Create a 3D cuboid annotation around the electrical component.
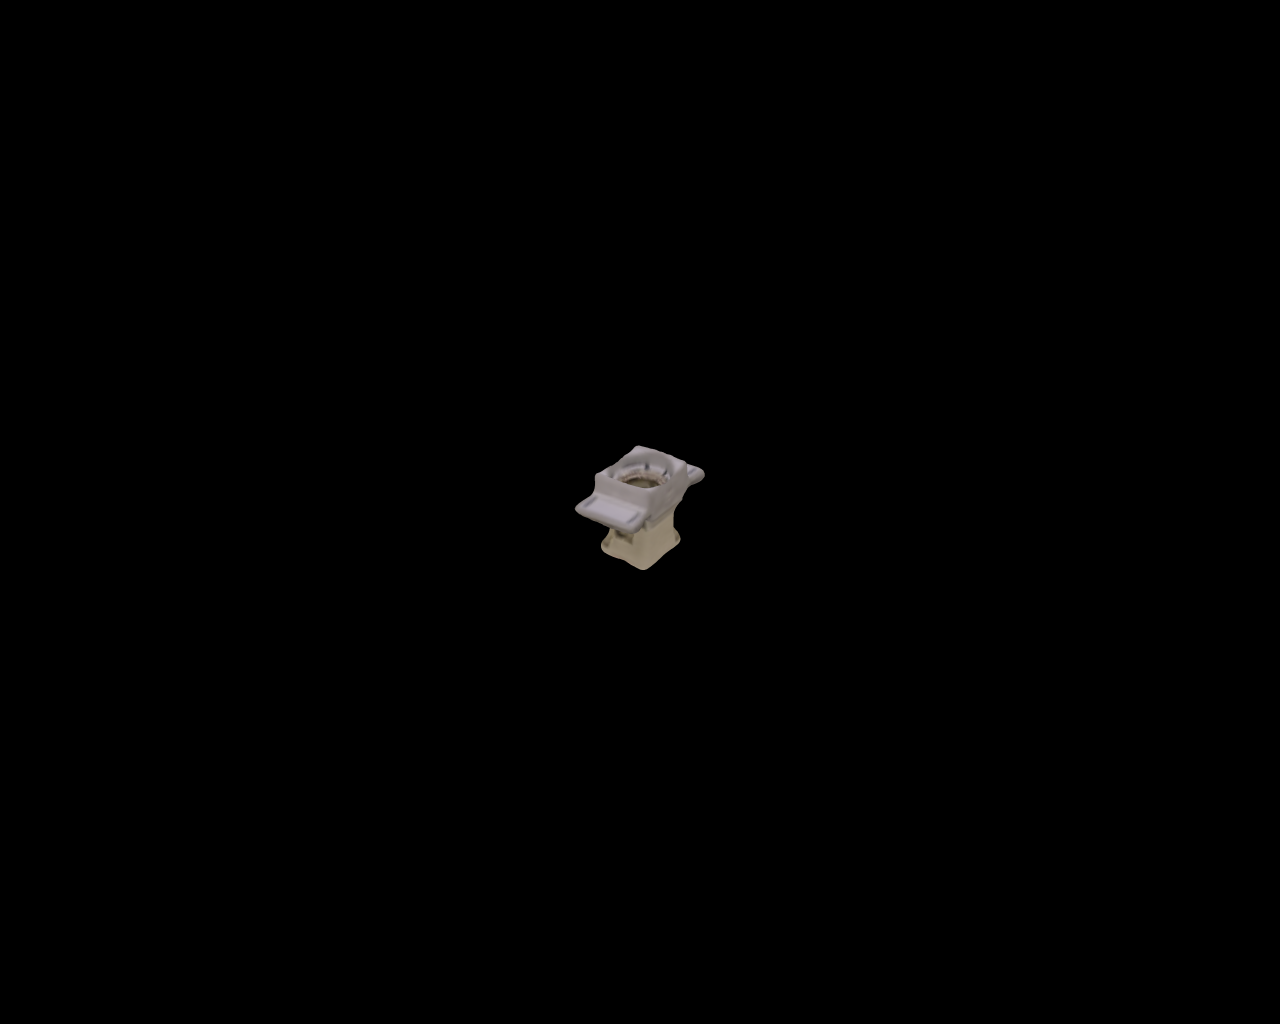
[{"bbox_3d":[0.001,-0.003,0.650,0.042,0.063,0.081,22,40,30],"label":"electrical component"}]
